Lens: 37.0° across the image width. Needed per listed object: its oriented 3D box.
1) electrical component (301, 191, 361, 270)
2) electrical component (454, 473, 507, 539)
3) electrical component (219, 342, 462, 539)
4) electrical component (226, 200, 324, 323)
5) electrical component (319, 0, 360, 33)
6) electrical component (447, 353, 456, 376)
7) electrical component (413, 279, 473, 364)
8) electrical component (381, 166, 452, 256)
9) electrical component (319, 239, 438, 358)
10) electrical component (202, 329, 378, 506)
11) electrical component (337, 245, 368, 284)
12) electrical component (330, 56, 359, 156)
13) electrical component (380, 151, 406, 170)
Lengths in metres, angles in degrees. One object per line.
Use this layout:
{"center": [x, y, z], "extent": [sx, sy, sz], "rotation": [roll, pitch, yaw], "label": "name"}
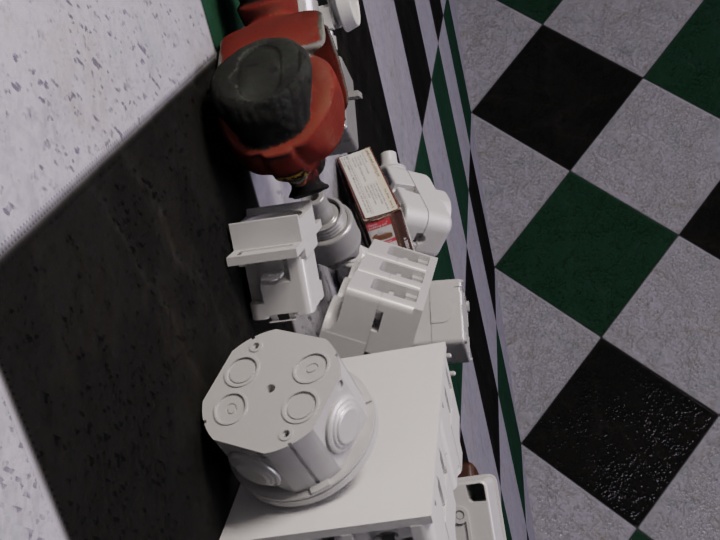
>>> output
{"center": [-0.025, -0.033, 0.785], "extent": [0.062, 0.043, 0.043], "rotation": [66, 17, -48], "label": "electrical component"}
{"center": [0.053, 0.212, 0.791], "extent": [0.056, 0.109, 0.108], "rotation": [26, 54, -74], "label": "electrical component"}
{"center": [-0.001, 0.116, 0.605], "extent": [0.186, 0.105, 0.060], "rotation": [-74, 152, -67], "label": "electrical component"}
{"center": [-0.048, -0.005, 0.647], "extent": [0.081, 0.042, 0.063], "rotation": [-59, 140, -73], "label": "electrical component"}
{"center": [-0.033, -0.220, 0.881], "extent": [0.058, 0.057, 0.078], "rotation": [-62, 141, -73], "label": "electrical component"}
{"center": [0.045, 0.089, 0.950], "extent": [0.047, 0.077, 0.065], "rotation": [-79, 157, -62], "label": "electrical component"}
{"center": [0.072, 0.052, 1.015], "extent": [0.096, 0.061, 0.061], "rotation": [62, 25, -70], "label": "electrical component"}
{"center": [0.052, -0.057, 1.073], "extent": [0.053, 0.059, 0.095], "rotation": [-64, -151, 30], "label": "electrical component"}
{"center": [0.011, 0.040, 0.795], "extent": [0.150, 0.062, 0.089], "rotation": [-61, 167, -74], "label": "electrical component"}
{"center": [-0.035, 0.073, 0.540], "extent": [0.051, 0.080, 0.080], "rotation": [62, 20, -45], "label": "electrical component"}
{"center": [0.000, 0.000, 0.895], "extent": [0.078, 0.040, 0.040], "rotation": [61, 21, -60], "label": "electrical component"}
{"center": [-0.026, -0.118, 0.853], "extent": [0.076, 0.047, 0.065], "rotation": [56, 27, -64], "label": "electrical component"}
{"center": [0.034, -0.097, 1.160], "extent": [0.043, 0.043, 0.062], "rotation": [49, 32, -70], "label": "electrical component"}
